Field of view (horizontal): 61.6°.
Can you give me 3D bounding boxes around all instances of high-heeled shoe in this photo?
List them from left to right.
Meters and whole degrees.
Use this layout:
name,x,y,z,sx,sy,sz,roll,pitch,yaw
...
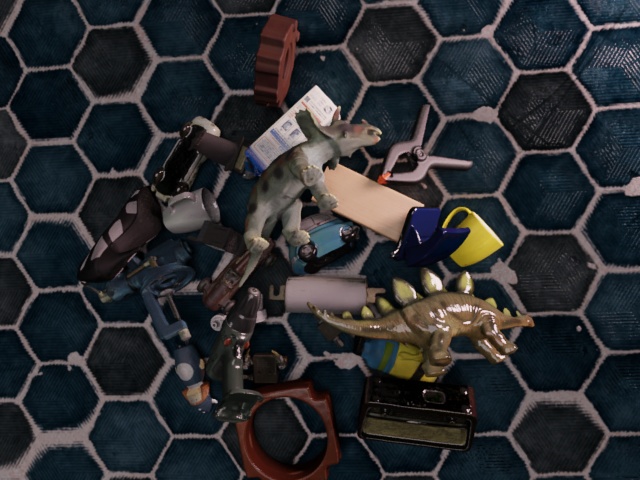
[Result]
name,x,y,z,sx,sy,sz,roll,pitch,yaw
high-heeled shoe,-0.413,-0.013,1.109,0.145,0.249,0.086,-23,126,12

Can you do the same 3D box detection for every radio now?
name,x,y,z,sx,sy,sz,roll,pitch,yaw
radio,0.193,0.345,1.072,0.230,0.073,0.131,4,129,4

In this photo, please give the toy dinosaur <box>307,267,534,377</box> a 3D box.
name,x,y,z,sx,sy,sz,roll,pitch,yaw
toy dinosaur,0.214,0.158,1.041,0.471,0.105,0.199,-2,55,-19

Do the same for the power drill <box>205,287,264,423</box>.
name,x,y,z,sx,sy,sz,roll,pitch,yaw
power drill,-0.165,0.235,1.058,0.086,0.207,0.232,12,127,-30

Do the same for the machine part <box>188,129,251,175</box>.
name,x,y,z,sx,sy,sz,roll,pitch,yaw
machine part,-0.204,-0.189,1.124,0.039,0.139,0.084,28,99,49

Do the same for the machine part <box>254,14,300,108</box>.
name,x,y,z,sx,sy,sz,roll,pitch,yaw
machine part,-0.088,-0.355,1.079,0.056,0.179,0.179,13,91,2

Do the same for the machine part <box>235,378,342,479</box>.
name,x,y,z,sx,sy,sz,roll,pitch,yaw
machine part,-0.065,0.400,1.120,0.202,0.087,0.201,-12,88,7

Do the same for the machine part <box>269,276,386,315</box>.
name,x,y,z,sx,sy,sz,roll,pitch,yaw
machine part,0.014,0.116,1.117,0.243,0.079,0.079,1,90,4

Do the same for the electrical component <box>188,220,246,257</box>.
name,x,y,z,sx,sy,sz,roll,pitch,yaw
electrical component,-0.216,-0.006,1.117,0.119,0.074,0.047,15,79,34

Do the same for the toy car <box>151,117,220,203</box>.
name,x,y,z,sx,sy,sz,roll,pitch,yaw
toy car,-0.290,-0.170,1.157,0.073,0.056,0.201,33,95,6

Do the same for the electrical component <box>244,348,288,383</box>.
name,x,y,z,sx,sy,sz,roll,pitch,yaw
electrical component,-0.121,0.268,1.145,0.102,0.045,0.078,5,89,5

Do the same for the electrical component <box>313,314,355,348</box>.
name,x,y,z,sx,sy,sz,roll,pitch,yaw
electrical component,0.031,0.180,1.142,0.063,0.021,0.094,-41,86,4

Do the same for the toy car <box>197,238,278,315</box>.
name,x,y,z,sx,sy,sz,roll,pitch,yaw
toy car,-0.177,0.069,1.148,0.089,0.053,0.202,43,95,7

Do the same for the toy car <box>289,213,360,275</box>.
name,x,y,z,sx,sy,sz,roll,pitch,yaw
toy car,-0.002,-0.003,1.109,0.162,0.109,0.103,-29,70,-4

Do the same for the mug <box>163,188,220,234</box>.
name,x,y,z,sx,sy,sz,roll,pitch,yaw
mug,-0.281,-0.058,1.133,0.107,0.109,0.081,-22,67,12

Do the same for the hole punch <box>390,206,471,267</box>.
name,x,y,z,sx,sy,sz,roll,pitch,yaw
hole punch,0.216,0.004,1.034,0.092,0.142,0.115,32,113,34

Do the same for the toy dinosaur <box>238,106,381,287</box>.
name,x,y,z,sx,sy,sz,roll,pitch,yaw
toy dinosaur,-0.066,-0.098,1.043,0.131,0.192,0.405,29,121,-36

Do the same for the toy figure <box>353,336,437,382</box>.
name,x,y,z,sx,sy,sz,roll,pitch,yaw
toy figure,0.155,0.242,1.103,0.180,0.082,0.089,15,111,-2

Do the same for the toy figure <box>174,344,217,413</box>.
name,x,y,z,sx,sy,sz,roll,pitch,yaw
toy figure,-0.272,0.302,1.156,0.064,0.058,0.154,-18,90,43

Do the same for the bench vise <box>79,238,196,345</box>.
name,x,y,z,sx,sy,sz,roll,pitch,yaw
bench vise,-0.347,0.113,1.122,0.224,0.128,0.241,-27,71,-10
